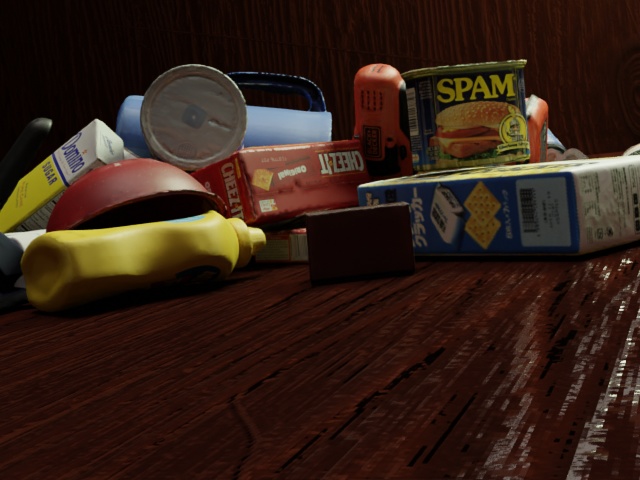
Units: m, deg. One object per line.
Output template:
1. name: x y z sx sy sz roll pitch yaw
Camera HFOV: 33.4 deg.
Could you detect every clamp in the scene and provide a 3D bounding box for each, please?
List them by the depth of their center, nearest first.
1. clamp: -0.304 0.002 0.990 0.210 0.164 0.036 -29 26 -4

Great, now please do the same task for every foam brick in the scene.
1. foam brick: 0.028 0.001 0.795 0.078 0.051 0.053 -7 5 -2

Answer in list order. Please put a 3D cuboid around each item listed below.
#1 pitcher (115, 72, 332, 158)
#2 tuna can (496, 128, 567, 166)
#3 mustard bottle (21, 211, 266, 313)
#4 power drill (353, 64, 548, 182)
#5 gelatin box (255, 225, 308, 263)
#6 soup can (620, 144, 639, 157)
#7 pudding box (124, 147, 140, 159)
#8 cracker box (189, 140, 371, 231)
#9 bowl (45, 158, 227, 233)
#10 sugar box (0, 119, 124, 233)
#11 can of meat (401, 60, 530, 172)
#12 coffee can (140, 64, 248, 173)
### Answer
1. pitcher: -0.108 -0.106 1.220 0.242 0.145 0.149 8 33 -4
2. tuna can: 0.209 -0.074 1.088 0.086 0.086 0.034 -9 47 -26
3. mustard bottle: -0.126 0.012 0.828 0.191 0.058 0.096 -10 -7 -36
4. power drill: 0.122 -0.075 1.030 0.188 0.184 0.057 7 34 18
5. gelatin box: -0.006 0.001 0.968 0.073 0.030 0.089 -11 7 -44
6. soup can: 0.310 -0.056 1.000 0.069 0.068 0.102 -5 6 16
7. pudding box: -0.221 -0.040 1.124 0.039 0.113 0.090 8 15 -42
8. cracker box: -0.080 -0.035 1.033 0.163 0.072 0.214 -11 -5 -46
9. bowl: -0.161 -0.021 0.883 0.162 0.055 0.162 -20 -19 -7
10. sugar box: -0.273 -0.039 1.061 0.176 0.048 0.093 -39 32 12
11. can of meat: 0.123 -0.103 0.891 0.102 0.084 0.057 -7 5 -14
12. coffee can: -0.126 -0.110 1.082 0.102 0.103 0.140 -7 -5 -6
